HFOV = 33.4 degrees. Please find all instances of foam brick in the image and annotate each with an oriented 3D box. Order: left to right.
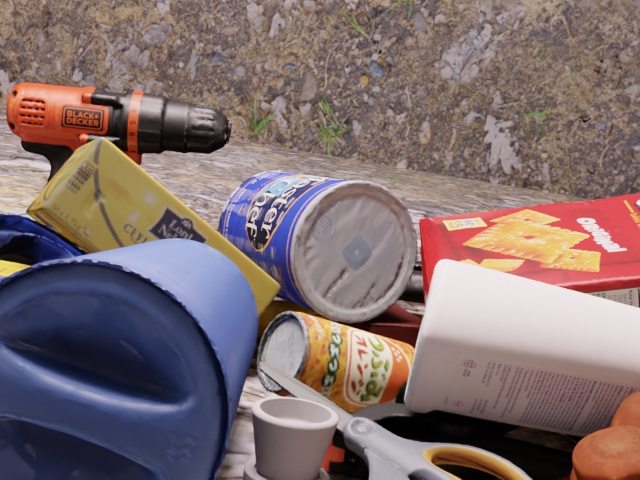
[{"bbox_3d":[0.045,0.080,0.822,0.053,0.051,0.078,6,10,-19],"label":"foam brick"}]

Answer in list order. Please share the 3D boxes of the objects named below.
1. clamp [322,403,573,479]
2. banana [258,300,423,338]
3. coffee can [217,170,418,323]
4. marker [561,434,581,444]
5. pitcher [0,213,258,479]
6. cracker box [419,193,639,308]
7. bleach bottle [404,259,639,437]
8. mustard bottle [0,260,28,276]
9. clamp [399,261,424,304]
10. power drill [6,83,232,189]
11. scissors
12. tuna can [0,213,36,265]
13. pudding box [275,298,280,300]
[{"bbox_3d":[0.081,0.120,0.647,0.171,0.039,0.120,7,9,-10],"label":"clamp"},{"bbox_3d":[0.017,0.070,0.896,0.197,0.037,0.069,7,12,-9],"label":"banana"},{"bbox_3d":[-0.005,0.001,0.821,0.102,0.103,0.140,3,5,-28],"label":"coffee can"},{"bbox_3d":[0.165,0.125,0.753,0.020,0.020,0.121,4,10,-27],"label":"marker"},{"bbox_3d":[-0.106,0.055,0.576,0.145,0.149,0.243,-1,6,3],"label":"pitcher"},{"bbox_3d":[0.178,0.025,0.730,0.214,0.072,0.164,-7,19,7],"label":"cracker box"},{"bbox_3d":[0.178,0.081,0.596,0.251,0.068,0.102,13,-33,6],"label":"bleach bottle"},{"bbox_3d":[-0.200,0.050,0.762,0.192,0.058,0.096,10,10,9],"label":"mustard bottle"},{"bbox_3d":[0.128,0.040,0.919,0.210,0.036,0.164,9,10,42],"label":"clamp"},{"bbox_3d":[-0.173,-0.033,0.894,0.184,0.188,0.057,7,7,-1],"label":"power drill"},{"bbox_3d":[0.018,0.117,0.567,0.202,0.016,0.096,16,34,33],"label":"scissors"},{"bbox_3d":[-0.217,0.020,0.832,0.086,0.086,0.033,10,43,10],"label":"tuna can"},{"bbox_3d":[-0.011,0.051,0.984,0.090,0.039,0.113,8,10,-10],"label":"pudding box"}]
